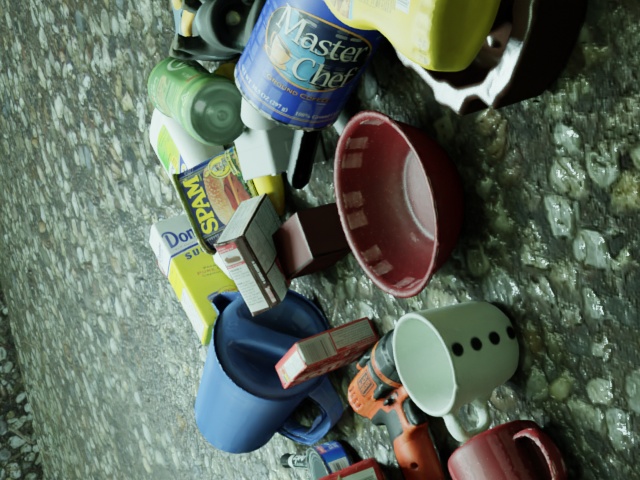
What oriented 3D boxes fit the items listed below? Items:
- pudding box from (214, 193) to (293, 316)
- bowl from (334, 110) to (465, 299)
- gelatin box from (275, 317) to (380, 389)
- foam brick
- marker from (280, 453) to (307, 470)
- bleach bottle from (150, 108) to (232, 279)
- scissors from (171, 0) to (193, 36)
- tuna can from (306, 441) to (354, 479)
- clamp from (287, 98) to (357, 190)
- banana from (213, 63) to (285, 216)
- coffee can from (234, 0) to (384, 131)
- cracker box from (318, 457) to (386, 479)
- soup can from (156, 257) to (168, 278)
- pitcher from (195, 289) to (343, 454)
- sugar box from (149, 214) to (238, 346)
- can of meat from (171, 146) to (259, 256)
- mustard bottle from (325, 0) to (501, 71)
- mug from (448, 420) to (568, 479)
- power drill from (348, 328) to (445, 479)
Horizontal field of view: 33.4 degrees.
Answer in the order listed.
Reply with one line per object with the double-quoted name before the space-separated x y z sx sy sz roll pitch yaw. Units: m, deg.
"pudding box" -0.064 0.013 1.129 0.090 0.039 0.113 62 -160 -18
"bowl" 0.074 -0.035 0.906 0.162 0.055 0.162 40 137 50
"gelatin box" 0.007 0.115 1.079 0.030 0.089 0.073 64 152 15
"foam brick" -0.007 0.001 1.090 0.078 0.052 0.051 -40 68 61
"marker" -0.019 0.269 1.293 0.121 0.020 0.020 -21 84 64
"bleach bottle" -0.126 -0.051 1.287 0.251 0.068 0.103 61 152 21
"scissors" -0.178 -0.263 1.328 0.202 0.016 0.096 -34 72 63
"tuna can" 0.016 0.269 1.194 0.086 0.033 0.086 164 90 -72
"clamp" -0.004 -0.129 1.015 0.120 0.039 0.171 -19 83 41
"banana" -0.076 -0.124 1.183 0.069 0.037 0.198 82 167 -72
"coffee can" -0.001 -0.177 0.896 0.103 0.102 0.140 60 139 28
"cracker box" 0.050 0.300 1.029 0.213 0.072 0.164 81 168 -77
"soup can" -0.165 0.042 1.404 0.102 0.068 0.068 44 140 46
"pitcher" -0.069 0.169 1.231 0.243 0.145 0.149 116 152 -58
"sugar box" -0.135 0.041 1.318 0.176 0.093 0.048 58 149 30
"can of meat" -0.108 -0.046 1.212 0.102 0.084 0.057 66 -171 12
"mustard bottle" 0.045 -0.192 0.747 0.192 0.058 0.096 40 125 47
"mug" 0.155 0.188 0.830 0.117 0.093 0.081 111 142 -52
"power drill" 0.097 0.174 0.975 0.185 0.057 0.188 116 135 -59
